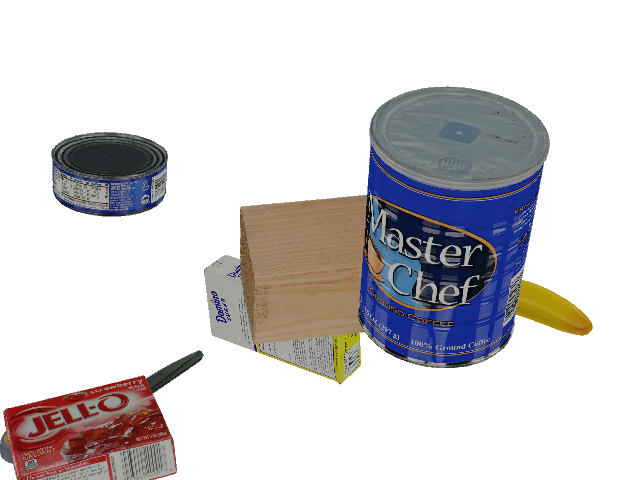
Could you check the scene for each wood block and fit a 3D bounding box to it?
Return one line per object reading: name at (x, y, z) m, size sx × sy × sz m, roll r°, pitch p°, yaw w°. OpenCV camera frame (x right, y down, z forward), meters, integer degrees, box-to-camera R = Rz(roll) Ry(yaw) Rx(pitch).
wood block at (0.036, 0.021, 0.946) m, size 0.206 × 0.090 × 0.091 m, roll -6°, pitch 45°, yaw -10°

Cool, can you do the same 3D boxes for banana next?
banana at (0.181, 0.062, 1.104) m, size 0.198 × 0.037 × 0.069 m, roll 7°, pitch 41°, yaw 12°

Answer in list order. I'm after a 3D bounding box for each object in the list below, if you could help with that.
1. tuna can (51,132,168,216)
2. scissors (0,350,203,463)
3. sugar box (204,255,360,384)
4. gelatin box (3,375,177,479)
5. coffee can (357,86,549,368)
tuna can at (-0.158, -0.050, 0.802) m, size 0.086 × 0.034 × 0.086 m, roll 5°, pitch 27°, yaw -3°
scissors at (-0.152, 0.141, 0.849) m, size 0.201 × 0.016 × 0.096 m, roll -17°, pitch 36°, yaw -36°
sugar box at (-0.042, 0.083, 1.152) m, size 0.176 × 0.093 × 0.048 m, roll 19°, pitch 38°, yaw 31°
gelatin box at (-0.137, 0.117, 0.629) m, size 0.089 × 0.030 × 0.073 m, roll -11°, pitch 26°, yaw -18°
coffee can at (0.077, -0.008, 0.651) m, size 0.103 × 0.140 × 0.103 m, roll 1°, pitch 37°, yaw -1°
